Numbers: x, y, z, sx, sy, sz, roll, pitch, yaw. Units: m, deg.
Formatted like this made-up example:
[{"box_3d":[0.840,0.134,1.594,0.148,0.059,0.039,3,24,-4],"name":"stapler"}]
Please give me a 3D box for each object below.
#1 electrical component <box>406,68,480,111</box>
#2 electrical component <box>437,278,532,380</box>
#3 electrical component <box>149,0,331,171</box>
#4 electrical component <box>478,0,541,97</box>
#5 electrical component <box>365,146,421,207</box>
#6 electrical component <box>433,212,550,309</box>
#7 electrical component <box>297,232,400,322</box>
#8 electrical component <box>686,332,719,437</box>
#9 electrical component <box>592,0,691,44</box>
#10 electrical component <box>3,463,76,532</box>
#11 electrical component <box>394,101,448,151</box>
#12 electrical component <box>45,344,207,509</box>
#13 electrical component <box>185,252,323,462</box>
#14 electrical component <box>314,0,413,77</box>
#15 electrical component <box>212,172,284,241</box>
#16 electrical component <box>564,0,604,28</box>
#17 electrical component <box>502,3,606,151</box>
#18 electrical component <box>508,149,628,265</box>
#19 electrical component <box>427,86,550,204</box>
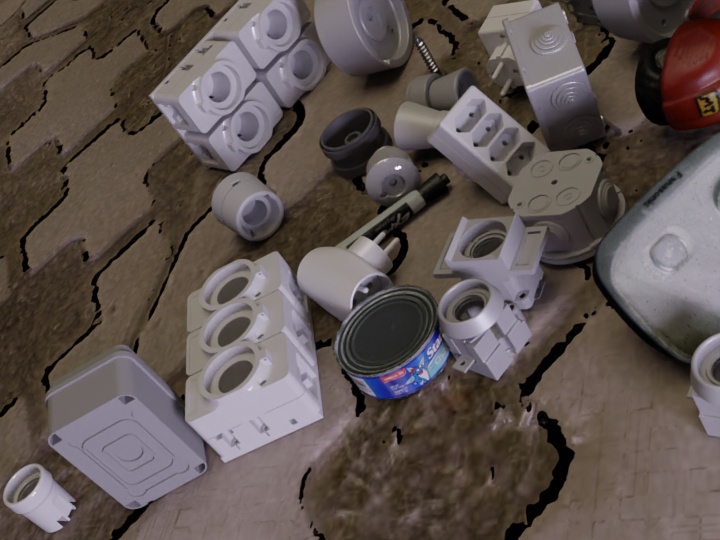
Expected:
[{"box_3d":[0.076,-0.158,0.983,0.055,0.045,0.045,-3,48,37],"name":"electrical component"},{"box_3d":[0.084,0.039,0.751,0.048,0.055,0.066,19,62,48],"name":"electrical component"},{"box_3d":[-0.117,-0.206,1.136,0.060,0.105,0.186,14,59,46],"name":"electrical component"},{"box_3d":[0.136,-0.186,0.949,0.047,0.065,0.076,2,51,40],"name":"electrical component"},{"box_3d":[0.027,-0.088,0.947,0.048,0.048,0.062,-27,31,12],"name":"electrical component"},{"box_3d":[0.100,-0.004,0.779,0.081,0.063,0.042,-3,49,37],"name":"electrical component"},{"box_3d":[0.000,0.000,0.869,0.079,0.044,0.077,-47,38,-15],"name":"electrical component"},{"box_3d":[0.218,0.067,0.615,0.066,0.055,0.048,5,53,41],"name":"electrical component"},{"box_3d":[0.241,-0.242,0.897,0.108,0.108,0.060,-47,32,-15],"name":"electrical component"},{"box_3d":[-0.257,0.185,0.867,0.040,0.046,0.040,-21,39,18],"name":"electrical component"},{"box_3d":[0.068,-0.124,0.949,0.065,0.044,0.044,11,56,29],"name":"electrical component"},{"box_3d":[-0.177,0.120,0.820,0.078,0.113,0.057,-30,40,8],"name":"electrical component"},{"box_3d":[-0.088,0.063,0.855,0.089,0.061,0.150,-26,38,13],"name":"electrical component"},{"box_3d":[-0.002,-0.249,1.096,0.060,0.108,0.108,-14,41,36],"name":"electrical component"},{"box_3d":[-0.104,-0.058,1.008,0.055,0.055,0.047,-43,41,-10],"name":"electrical component"},{"box_3d":[0.223,-0.256,0.976,0.064,0.042,0.081,-45,37,-9],"name":"electrical component"},{"box_3d":[0.158,-0.153,0.867,0.048,0.099,0.099,-20,51,13],"name":"electrical component"},{"box_3d":[0.153,-0.047,0.796,0.080,0.051,0.080,-21,39,18],"name":"electrical component"},{"box_3d":[0.099,-0.095,0.880,0.047,0.083,0.075,-50,1,-19],"name":"electrical component"}]
